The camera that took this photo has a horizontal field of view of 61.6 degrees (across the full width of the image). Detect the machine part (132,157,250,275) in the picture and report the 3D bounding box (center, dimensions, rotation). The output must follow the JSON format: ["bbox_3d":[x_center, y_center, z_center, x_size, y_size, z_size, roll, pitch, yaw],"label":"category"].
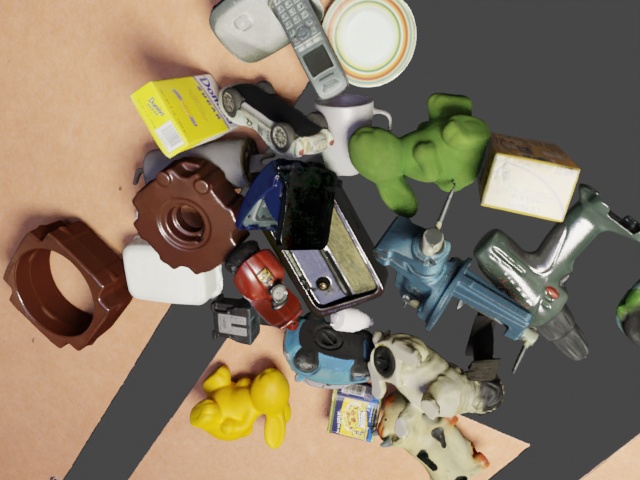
[{"bbox_3d":[-0.194,-0.032,0.807,0.180,0.056,0.179,6,119,12],"label":"machine part"}]

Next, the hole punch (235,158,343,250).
[{"bbox_3d":[-0.043,-0.051,0.722,0.092,0.142,0.115,17,98,37],"label":"hole punch"}]

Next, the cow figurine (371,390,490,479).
[{"bbox_3d":[0.171,0.325,0.879,0.127,0.085,0.195,-39,99,-10],"label":"cow figurine"}]

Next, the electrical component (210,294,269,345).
[{"bbox_3d":[-0.126,0.140,0.933,0.119,0.048,0.074,9,112,13],"label":"electrical component"}]

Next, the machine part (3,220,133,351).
[{"bbox_3d":[-0.451,0.081,0.970,0.201,0.087,0.201,44,119,0],"label":"machine part"}]

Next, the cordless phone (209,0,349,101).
[{"bbox_3d":[-0.050,-0.263,0.737,0.147,0.089,0.184,-24,99,21],"label":"cordless phone"}]

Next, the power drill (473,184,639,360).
[{"bbox_3d":[0.352,0.039,0.756,0.232,0.086,0.207,40,122,1],"label":"power drill"}]

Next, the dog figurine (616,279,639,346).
[{"bbox_3d":[0.495,0.031,0.696,0.192,0.108,0.219,0,105,18],"label":"dog figurine"}]

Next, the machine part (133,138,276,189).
[{"bbox_3d":[-0.184,-0.113,0.840,0.243,0.079,0.079,-4,109,17],"label":"machine part"}]

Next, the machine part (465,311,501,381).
[{"bbox_3d":[0.238,0.156,0.789,0.039,0.139,0.084,17,113,8],"label":"machine part"}]

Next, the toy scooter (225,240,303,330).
[{"bbox_3d":[-0.079,0.079,0.831,0.075,0.183,0.135,-39,78,-15],"label":"toy scooter"}]

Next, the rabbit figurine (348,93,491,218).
[{"bbox_3d":[0.119,-0.117,0.731,0.170,0.121,0.159,-3,139,-6],"label":"rabbit figurine"}]

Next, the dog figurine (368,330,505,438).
[{"bbox_3d":[0.185,0.204,0.841,0.121,0.190,0.172,-40,63,46],"label":"dog figurine"}]

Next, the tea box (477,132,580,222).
[{"bbox_3d":[0.255,-0.085,0.680,0.098,0.169,0.068,14,111,11],"label":"tea box"}]

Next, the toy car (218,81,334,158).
[{"bbox_3d":[-0.065,-0.169,0.749,0.202,0.073,0.056,39,137,32],"label":"toy car"}]

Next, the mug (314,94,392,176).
[{"bbox_3d":[0.046,-0.148,0.770,0.110,0.081,0.107,0,119,-1],"label":"mug"}]

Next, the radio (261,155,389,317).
[{"bbox_3d":[-0.002,-0.003,0.831,0.131,0.073,0.229,-26,99,21],"label":"radio"}]

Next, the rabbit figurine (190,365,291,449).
[{"bbox_3d":[-0.118,0.292,0.947,0.173,0.122,0.162,-36,102,23],"label":"rabbit figurine"}]

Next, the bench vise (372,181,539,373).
[{"bbox_3d":[0.191,0.063,0.734,0.241,0.129,0.223,32,150,16],"label":"bench vise"}]

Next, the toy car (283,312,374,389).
[{"bbox_3d":[0.013,0.195,0.892,0.162,0.109,0.102,15,130,-4],"label":"toy car"}]
